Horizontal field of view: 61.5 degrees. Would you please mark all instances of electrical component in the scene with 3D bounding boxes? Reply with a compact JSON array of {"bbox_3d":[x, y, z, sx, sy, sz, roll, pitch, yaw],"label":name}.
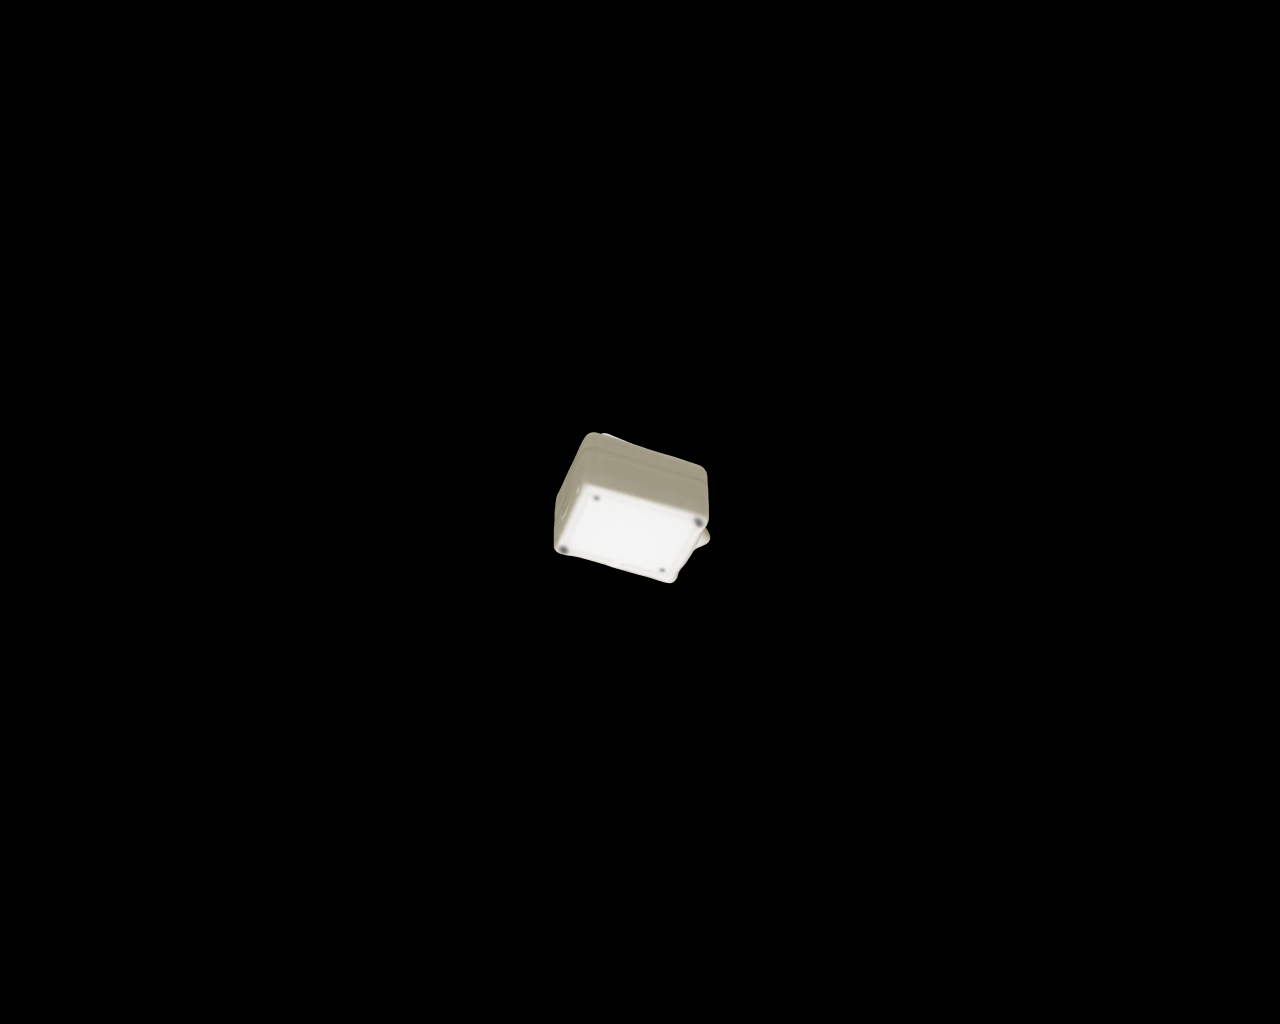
[{"bbox_3d":[0.001,-0.003,0.650,0.096,0.061,0.061,17,39,-14],"label":"electrical component"}]
